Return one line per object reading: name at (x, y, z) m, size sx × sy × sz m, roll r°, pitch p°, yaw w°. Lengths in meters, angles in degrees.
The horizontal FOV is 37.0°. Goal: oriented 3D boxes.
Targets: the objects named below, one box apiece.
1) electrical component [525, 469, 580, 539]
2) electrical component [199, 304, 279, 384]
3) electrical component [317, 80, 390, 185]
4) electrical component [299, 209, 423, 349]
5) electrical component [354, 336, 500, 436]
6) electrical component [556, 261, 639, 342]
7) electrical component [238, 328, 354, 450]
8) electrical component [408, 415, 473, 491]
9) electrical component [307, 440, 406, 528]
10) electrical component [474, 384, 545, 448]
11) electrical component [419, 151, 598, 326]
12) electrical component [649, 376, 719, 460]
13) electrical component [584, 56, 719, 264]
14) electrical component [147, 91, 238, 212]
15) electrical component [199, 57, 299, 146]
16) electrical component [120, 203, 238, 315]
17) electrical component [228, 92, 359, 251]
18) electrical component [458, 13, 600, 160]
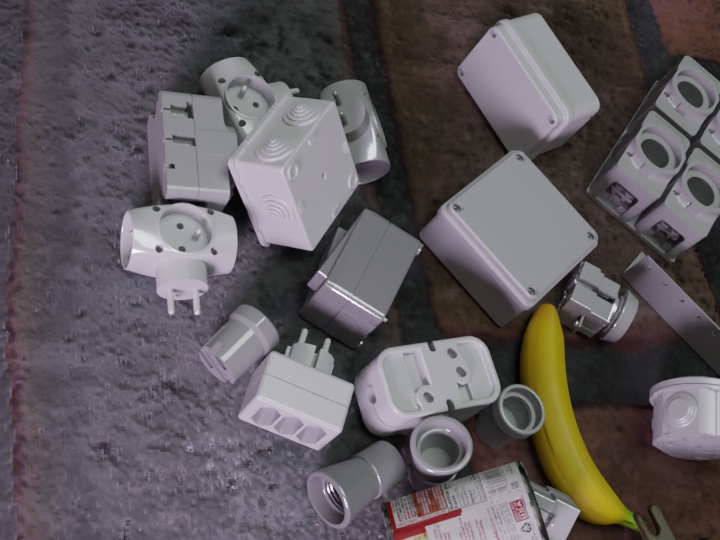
electrical component at (0.126, 0.177, 0.798) m, size 0.055 × 0.066 × 0.048 m, roll 27°, pitch 92°, yaw -1°
electrical component at (-0.087, 0.054, 0.772) m, size 0.040 × 0.040 × 0.046 m, roll 44°, pitch 60°, yaw 1°
electrical component at (-0.009, -0.119, 0.877) m, size 0.044 × 0.079 × 0.077 m, roll -18°, pitch 70°, yaw 7°
electrical component at (0.000, 0.000, 0.826) m, size 0.061 × 0.061 × 0.096 m, roll 32°, pitch 56°, yaw -7°
electrical component at (0.048, 0.088, 0.803) m, size 0.095 × 0.059 × 0.053 m, roll -6°, pitch 68°, yaw -27°
electrical component at (0.202, 0.030, 0.914) m, size 0.055 × 0.048 × 0.066 m, roll 29°, pitch 56°, yaw 0°
electrical component at (-0.041, 0.078, 0.775) m, size 0.066 × 0.047 × 0.076 m, roll 24°, pitch 57°, yaw -12°
electrical component at (0.055, 0.138, 0.777) m, size 0.044 × 0.065 × 0.044 m, roll 2°, pitch 58°, yaw -3°
electrical component at (0.001, 0.149, 0.763) m, size 0.065 × 0.044 × 0.044 m, roll -24°, pitch 77°, yaw -37°
electrical component at (0.114, 0.114, 0.829) m, size 0.040 × 0.046 × 0.040 m, roll 11°, pitch 61°, yaw -20°
electrical component at (0.125, -0.028, 0.902) m, size 0.108 × 0.056 × 0.109 m, roll 49°, pitch 56°, yaw 5°
electrical component at (0.279, 0.121, 0.882) m, size 0.080 × 0.080 × 0.051 m, roll 17°, pitch 64°, yaw -16°
electrical component at (0.307, -0.111, 1.026) m, size 0.105 × 0.060 × 0.186 m, roll 39°, pitch 55°, yaw -2°
electrical component at (-0.127, -0.084, 0.818) m, size 0.056 × 0.050 × 0.089 m, roll 3°, pitch 64°, yaw -24°
electrical component at (-0.079, -0.131, 0.868) m, size 0.079 × 0.044 × 0.077 m, roll -17°, pitch 73°, yaw -31°
electrical component at (-0.130, -0.004, 0.778) m, size 0.077 × 0.044 × 0.079 m, roll 2°, pitch 64°, yaw -24°
electrical component at (-0.047, -0.074, 0.821) m, size 0.048 × 0.099 × 0.099 m, roll 11°, pitch 50°, yaw 28°
electrical component at (0.150, -0.164, 0.970) m, size 0.057 × 0.078 × 0.113 m, roll -23°, pitch 76°, yaw -35°
